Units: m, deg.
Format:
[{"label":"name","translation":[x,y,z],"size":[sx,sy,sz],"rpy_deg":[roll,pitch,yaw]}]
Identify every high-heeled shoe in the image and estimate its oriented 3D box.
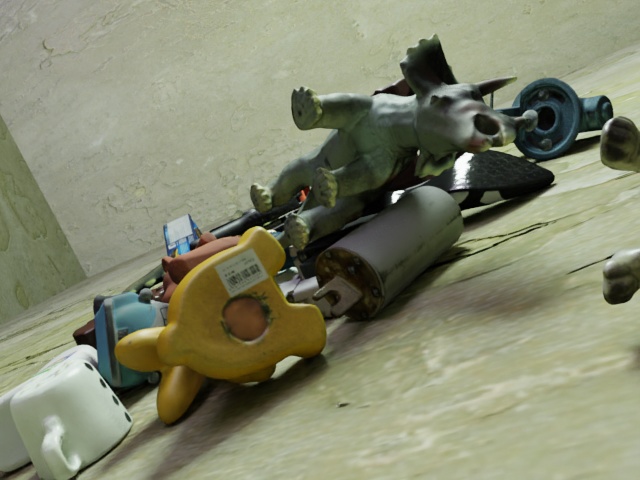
[{"label":"high-heeled shoe","translation":[0.168,-0.041,0.712],"size":[0.249,0.145,0.086],"rpy_deg":[3,47,6]}]

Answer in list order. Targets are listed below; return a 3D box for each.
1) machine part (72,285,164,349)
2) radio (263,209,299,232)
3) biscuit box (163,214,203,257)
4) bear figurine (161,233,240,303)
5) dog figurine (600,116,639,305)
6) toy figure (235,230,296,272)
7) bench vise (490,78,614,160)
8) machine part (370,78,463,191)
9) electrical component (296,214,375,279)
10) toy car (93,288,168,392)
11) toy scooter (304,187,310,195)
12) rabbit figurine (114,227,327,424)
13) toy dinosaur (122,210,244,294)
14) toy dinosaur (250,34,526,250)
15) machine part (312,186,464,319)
[{"label":"machine part","translation":[-0.319,0.135,0.888],"size":[0.179,0.056,0.179],"rpy_deg":[-25,9,4]},{"label":"radio","translation":[-0.077,0.009,0.917],"size":[0.230,0.073,0.131],"rpy_deg":[-26,9,-12]},{"label":"biscuit box","translation":[-0.239,0.033,0.984],"size":[0.059,0.062,0.203],"rpy_deg":[-26,38,-3]},{"label":"bear figurine","translation":[-0.163,0.063,0.705],"size":[0.196,0.120,0.132],"rpy_deg":[-19,15,40]},{"label":"dog figurine","translation":[0.258,-0.022,0.255],"size":[0.191,0.121,0.172],"rpy_deg":[6,31,43]},{"label":"toy figure","translation":[-0.101,0.021,0.779],"size":[0.155,0.057,0.064],"rpy_deg":[-8,42,27]},{"label":"bench vise","translation":[0.309,-0.184,0.833],"size":[0.240,0.128,0.224],"rpy_deg":[-9,18,-34]},{"label":"machine part","translation":[0.158,-0.155,0.851],"size":[0.087,0.201,0.201],"rpy_deg":[-19,11,43]},{"label":"electrical component","translation":[0.041,0.015,0.649],"size":[0.115,0.058,0.134],"rpy_deg":[-18,11,45]},{"label":"toy car","translation":[-0.207,0.115,0.626],"size":[0.103,0.109,0.161],"rpy_deg":[-4,-10,-20]},{"label":"toy scooter","translation":[0.009,-0.094,1.094],"size":[0.184,0.135,0.075],"rpy_deg":[-19,9,22]},{"label":"rabbit figurine","translation":[-0.089,0.089,0.487],"size":[0.162,0.122,0.173],"rpy_deg":[-38,0,-21]},{"label":"toy dinosaur","translation":[-0.255,0.033,1.156],"size":[0.471,0.105,0.199],"rpy_deg":[-33,15,-20]},{"label":"toy dinosaur","translation":[0.042,-0.082,0.596],"size":[0.192,0.131,0.405],"rpy_deg":[-18,-7,-26]},{"label":"machine part","translation":[0.075,0.007,0.543],"size":[0.079,0.079,0.243],"rpy_deg":[-15,15,46]}]
